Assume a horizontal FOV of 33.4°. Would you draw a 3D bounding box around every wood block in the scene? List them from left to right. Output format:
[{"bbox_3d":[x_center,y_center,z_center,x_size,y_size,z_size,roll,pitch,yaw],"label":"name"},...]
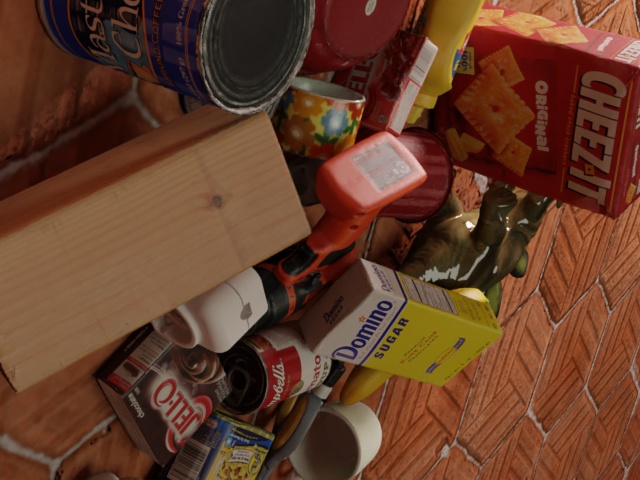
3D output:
[{"bbox_3d":[-0.123,-0.002,0.665,0.205,0.090,0.091,-28,112,-20],"label":"wood block"}]

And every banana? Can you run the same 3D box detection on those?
[{"bbox_3d":[0.101,0.101,1.086,0.197,0.037,0.069,-31,141,-16],"label":"banana"}]

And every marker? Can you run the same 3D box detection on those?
[{"bbox_3d":[-0.011,0.167,1.060,0.020,0.020,0.121,6,121,-57],"label":"marker"}]

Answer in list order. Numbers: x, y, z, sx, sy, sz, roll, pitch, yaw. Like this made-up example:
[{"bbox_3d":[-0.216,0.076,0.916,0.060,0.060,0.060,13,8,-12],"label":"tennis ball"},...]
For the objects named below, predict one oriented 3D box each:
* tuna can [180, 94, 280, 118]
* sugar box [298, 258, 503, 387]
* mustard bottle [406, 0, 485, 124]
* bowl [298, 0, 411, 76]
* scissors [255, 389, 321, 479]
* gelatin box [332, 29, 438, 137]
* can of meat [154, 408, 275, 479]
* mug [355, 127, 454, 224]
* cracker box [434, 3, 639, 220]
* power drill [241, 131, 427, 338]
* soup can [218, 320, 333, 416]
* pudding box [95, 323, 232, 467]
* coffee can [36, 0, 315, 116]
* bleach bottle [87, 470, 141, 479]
[{"bbox_3d":[-0.066,-0.120,0.808,0.086,0.034,0.086,-34,136,-41],"label":"tuna can"},{"bbox_3d":[0.077,0.080,0.984,0.175,0.048,0.093,17,127,-40],"label":"sugar box"},{"bbox_3d":[0.115,-0.198,0.987,0.096,0.058,0.192,-76,-172,-73],"label":"mustard bottle"},{"bbox_3d":[0.022,-0.195,0.839,0.161,0.055,0.162,-27,136,-29],"label":"bowl"},{"bbox_3d":[-0.053,0.213,1.046,0.202,0.016,0.096,-55,-167,28],"label":"scissors"},{"bbox_3d":[0.051,-0.142,0.933,0.030,0.073,0.089,24,90,-57],"label":"gelatin box"},{"bbox_3d":[-0.093,0.196,0.951,0.084,0.058,0.102,-64,149,-8],"label":"can of meat"},{"bbox_3d":[0.056,-0.055,0.997,0.117,0.093,0.081,-41,156,32],"label":"mug"},{"bbox_3d":[0.217,-0.131,1.054,0.072,0.214,0.164,-36,137,-40],"label":"cracker box"},{"bbox_3d":[-0.006,0.001,0.885,0.184,0.057,0.188,-33,168,-44],"label":"power drill"},{"bbox_3d":[-0.044,0.112,0.960,0.102,0.069,0.068,-11,119,-54],"label":"soup can"},{"bbox_3d":[-0.124,0.118,0.868,0.090,0.039,0.113,-48,144,-26],"label":"pudding box"},{"bbox_3d":[-0.089,-0.144,0.654,0.102,0.140,0.103,-34,136,-41],"label":"coffee can"},{"bbox_3d":[-0.145,0.277,0.921,0.102,0.068,0.251,-47,141,-31],"label":"bleach bottle"}]
